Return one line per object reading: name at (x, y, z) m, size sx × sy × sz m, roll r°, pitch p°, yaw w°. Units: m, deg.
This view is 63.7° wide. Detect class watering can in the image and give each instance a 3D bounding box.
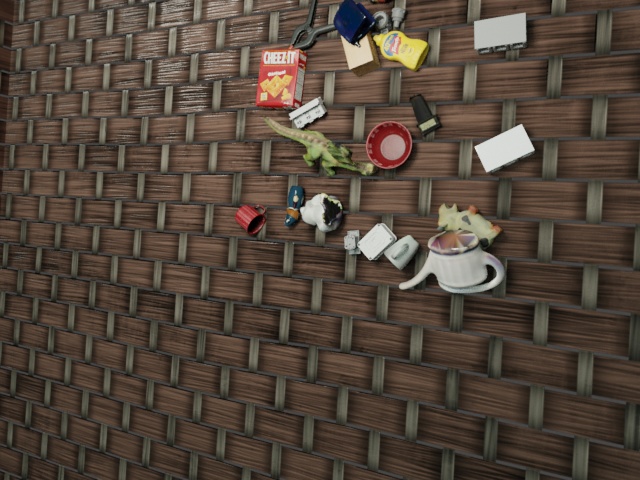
watering can at (0.390, 0.080, 1.604) m, size 0.346 × 0.106 × 0.220 m, roll -5°, pitch 123°, yaw 27°

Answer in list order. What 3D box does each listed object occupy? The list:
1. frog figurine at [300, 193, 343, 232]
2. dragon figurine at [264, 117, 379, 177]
frog figurine at (0.006, -0.092, 1.832) m, size 0.158 × 0.124 × 0.137 m, roll -23°, pitch 87°, yaw 59°
dragon figurine at (0.020, -0.311, 1.715) m, size 0.243 × 0.407 × 0.123 m, roll 9°, pitch 76°, yaw 63°
